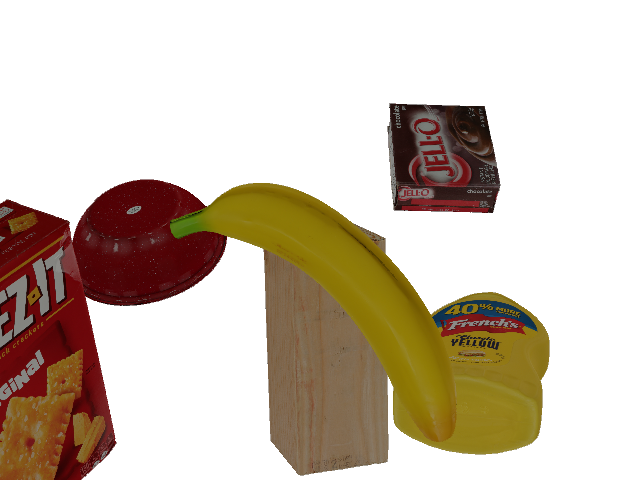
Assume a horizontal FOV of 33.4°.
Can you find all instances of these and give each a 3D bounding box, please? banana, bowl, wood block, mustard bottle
[{"bbox_3d":[0.012,0.028,0.589,0.198,0.070,0.037,40,33,1],"label":"banana"},{"bbox_3d":[-0.175,-0.010,1.034,0.162,0.055,0.162,-6,40,5],"label":"bowl"},{"bbox_3d":[0.005,0.095,0.971,0.090,0.206,0.091,-5,12,-18],"label":"wood block"},{"bbox_3d":[0.115,0.083,0.768,0.096,0.058,0.191,2,19,15],"label":"mustard bottle"}]

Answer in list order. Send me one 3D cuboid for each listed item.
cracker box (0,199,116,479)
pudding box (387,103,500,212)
[{"bbox_3d":[-0.230,0.106,0.743,0.072,0.214,0.164,16,38,27],"label":"cracker box"},{"bbox_3d":[0.107,-0.075,0.955,0.090,0.039,0.113,2,44,-3],"label":"pudding box"}]
